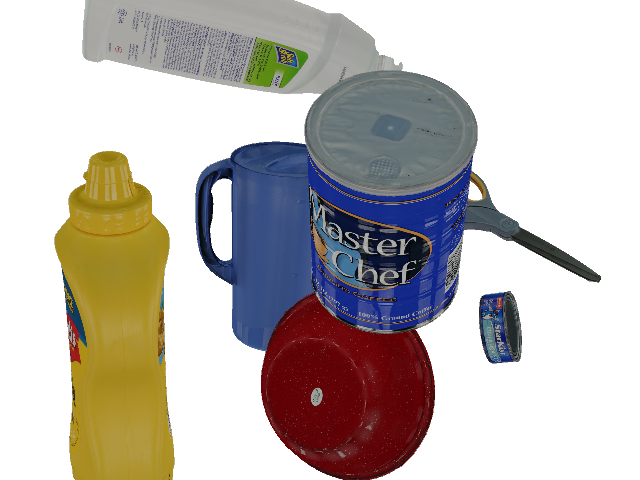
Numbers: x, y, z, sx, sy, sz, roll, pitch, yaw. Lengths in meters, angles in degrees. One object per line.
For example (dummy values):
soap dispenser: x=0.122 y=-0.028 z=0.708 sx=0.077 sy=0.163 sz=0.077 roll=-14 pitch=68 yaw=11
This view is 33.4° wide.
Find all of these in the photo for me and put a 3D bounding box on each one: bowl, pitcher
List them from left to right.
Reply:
pitcher: x=-0.059 y=0.009 z=1.296 sx=0.149 sy=0.243 sz=0.144 roll=17 pitch=25 yaw=28
bowl: x=0.008 y=0.120 z=0.863 sx=0.162 sy=0.162 sz=0.055 roll=0 pitch=3 yaw=30

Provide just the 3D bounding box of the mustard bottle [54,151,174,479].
mustard bottle: x=-0.108 y=0.044 z=0.565 sx=0.058 sy=0.192 sz=0.096 roll=-3 pitch=28 yaw=-12

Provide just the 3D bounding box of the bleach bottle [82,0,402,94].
bleach bottle: x=-0.060 y=-0.159 z=0.857 sx=0.250 sy=0.068 sz=0.103 roll=15 pitch=-29 yaw=-7

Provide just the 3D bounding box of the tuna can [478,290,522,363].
tuna can: x=0.217 y=0.105 z=1.288 sx=0.034 sy=0.086 sz=0.086 roll=-8 pitch=-3 yaw=21

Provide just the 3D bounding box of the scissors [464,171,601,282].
scissors: x=0.147 y=-0.007 z=0.954 sx=0.096 sy=0.016 sz=0.202 roll=-25 pitch=47 yaw=-19

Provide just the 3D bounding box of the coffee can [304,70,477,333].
coffee can: x=0.043 y=-0.022 z=0.682 sx=0.103 sy=0.103 sz=0.140 roll=0 pitch=-41 yaw=2
